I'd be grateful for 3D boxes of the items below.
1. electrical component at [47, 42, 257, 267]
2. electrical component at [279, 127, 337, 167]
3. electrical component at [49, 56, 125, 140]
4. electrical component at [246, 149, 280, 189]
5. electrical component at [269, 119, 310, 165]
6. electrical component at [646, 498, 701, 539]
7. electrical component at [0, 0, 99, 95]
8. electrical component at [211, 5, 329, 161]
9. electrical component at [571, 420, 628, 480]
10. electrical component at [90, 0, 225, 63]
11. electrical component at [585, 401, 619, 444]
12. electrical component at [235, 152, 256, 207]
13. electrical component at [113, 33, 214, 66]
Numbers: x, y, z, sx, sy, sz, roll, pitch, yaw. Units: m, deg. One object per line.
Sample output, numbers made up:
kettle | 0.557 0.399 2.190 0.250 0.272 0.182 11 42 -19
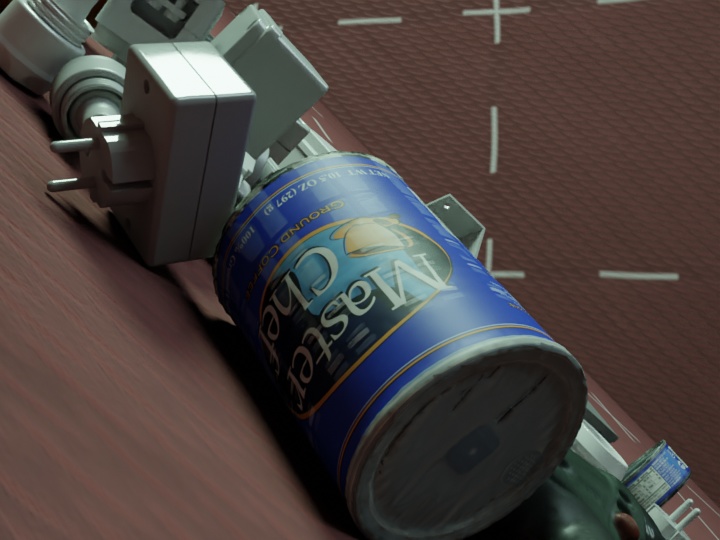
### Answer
electrical component | -0.093 -0.046 0.449 0.076 0.083 0.047 -10 43 -33
electrical component | -0.025 -0.073 1.000 0.078 0.057 0.113 50 9 37
electrical component | -0.126 -0.076 0.515 0.043 0.043 0.062 40 9 -30
electrical component | -0.072 -0.059 0.717 0.055 0.048 0.066 48 4 -40
electrical component | -0.097 -0.130 0.917 0.095 0.059 0.053 43 7 -8
electrical component | 0.196 0.181 0.715 0.047 0.075 0.083 44 7 -2
electrical component | -0.155 -0.123 0.540 0.043 0.062 0.043 44 7 -7
electrical component | -0.079 -0.098 0.640 0.056 0.109 0.108 45 7 -19
electrical component | 0.157 0.144 0.787 0.058 0.057 0.078 49 8 29
electrical component | -0.112 -0.136 0.596 0.050 0.055 0.089 35 2 -12
electrical component | 0.140 0.101 0.910 0.089 0.061 0.150 41 8 -24
electrical component | -0.083 -0.047 0.534 0.066 0.048 0.055 44 21 -19
electrical component | -0.133 -0.147 0.802 0.089 0.061 0.150 42 8 -17
